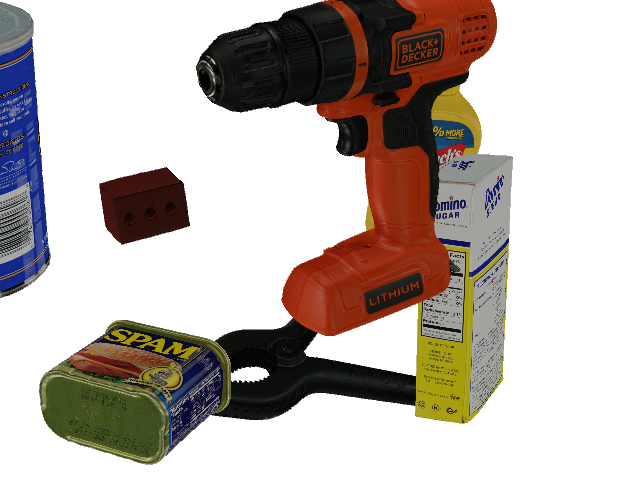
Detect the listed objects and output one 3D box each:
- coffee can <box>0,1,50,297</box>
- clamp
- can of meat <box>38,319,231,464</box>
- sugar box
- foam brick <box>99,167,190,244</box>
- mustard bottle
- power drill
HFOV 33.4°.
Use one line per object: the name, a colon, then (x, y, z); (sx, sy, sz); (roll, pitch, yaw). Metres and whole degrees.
coffee can: (-0.202, -0.049, 0.575); (0.103, 0.140, 0.103); (2, 27, -1)
clamp: (-0.019, 0.108, 0.899); (0.209, 0.036, 0.165); (-19, 43, -28)
can of meat: (-0.124, 0.100, 0.716); (0.102, 0.057, 0.083); (11, 22, 21)
sugar box: (0.102, 0.032, 0.762); (0.048, 0.176, 0.093); (5, 17, 25)
foam brick: (-0.184, -0.037, 1.111); (0.078, 0.053, 0.051); (-17, 30, -21)
mustard bottle: (0.100, -0.084, 1.000); (0.096, 0.192, 0.058); (2, 28, -8)
power drill: (0.017, -0.043, 0.595); (0.184, 0.188, 0.057); (-18, 35, -30)
